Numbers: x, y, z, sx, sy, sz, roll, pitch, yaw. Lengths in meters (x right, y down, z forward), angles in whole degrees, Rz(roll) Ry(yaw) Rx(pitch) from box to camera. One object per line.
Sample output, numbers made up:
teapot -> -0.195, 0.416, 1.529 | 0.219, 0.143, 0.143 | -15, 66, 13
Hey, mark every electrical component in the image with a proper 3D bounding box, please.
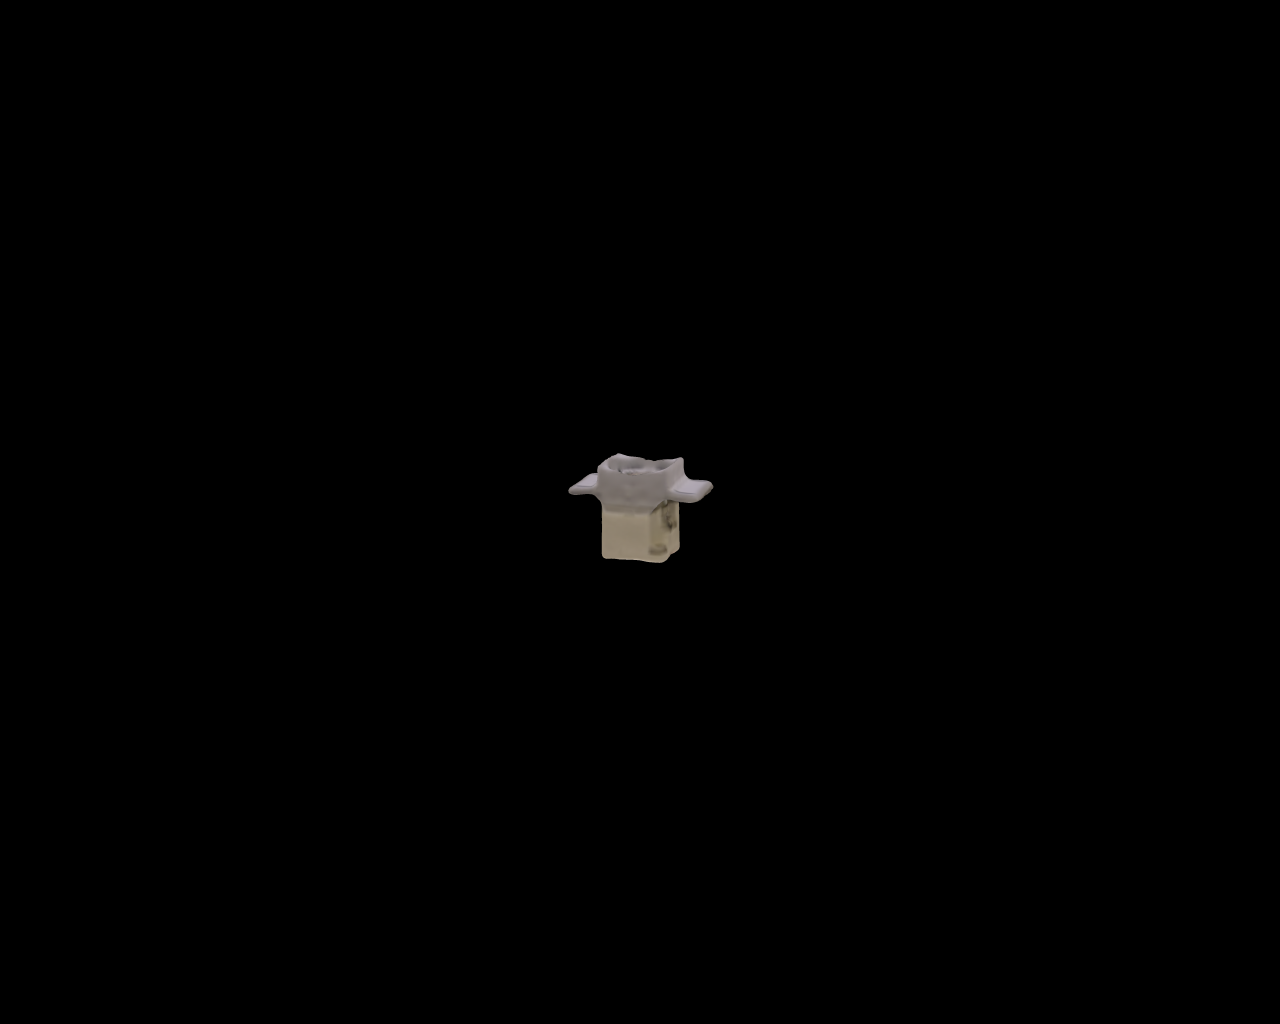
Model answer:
electrical component -> 0.001, -0.003, 0.650 | 0.081, 0.063, 0.042 | 5, 16, 18
